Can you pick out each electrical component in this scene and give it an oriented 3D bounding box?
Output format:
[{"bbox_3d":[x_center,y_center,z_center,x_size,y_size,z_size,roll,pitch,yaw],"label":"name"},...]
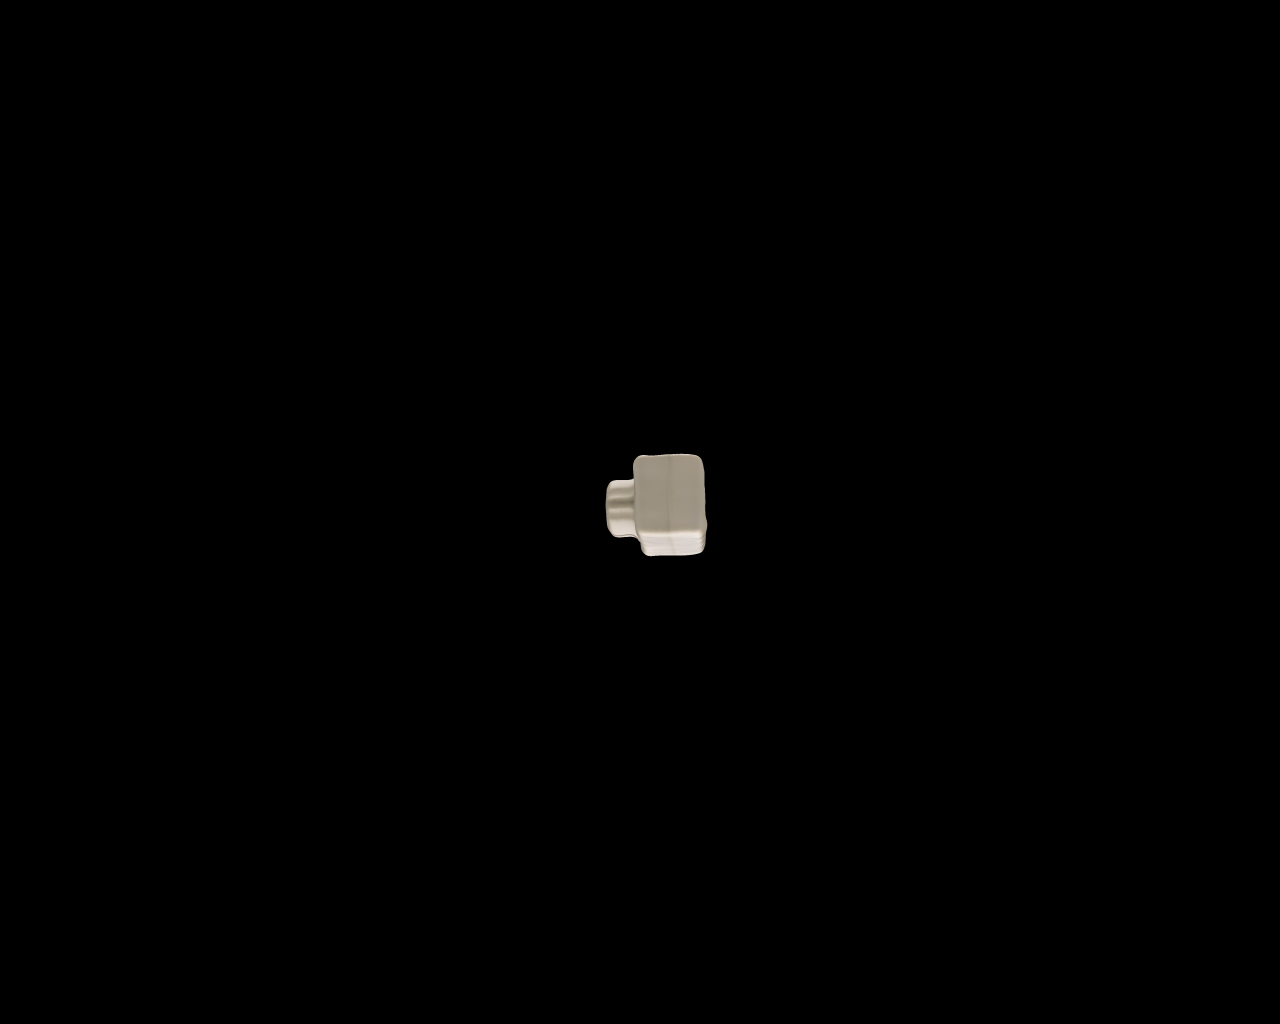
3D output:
[{"bbox_3d":[0.001,-0.003,0.650,0.076,0.047,0.083,-1,-11,4],"label":"electrical component"}]
